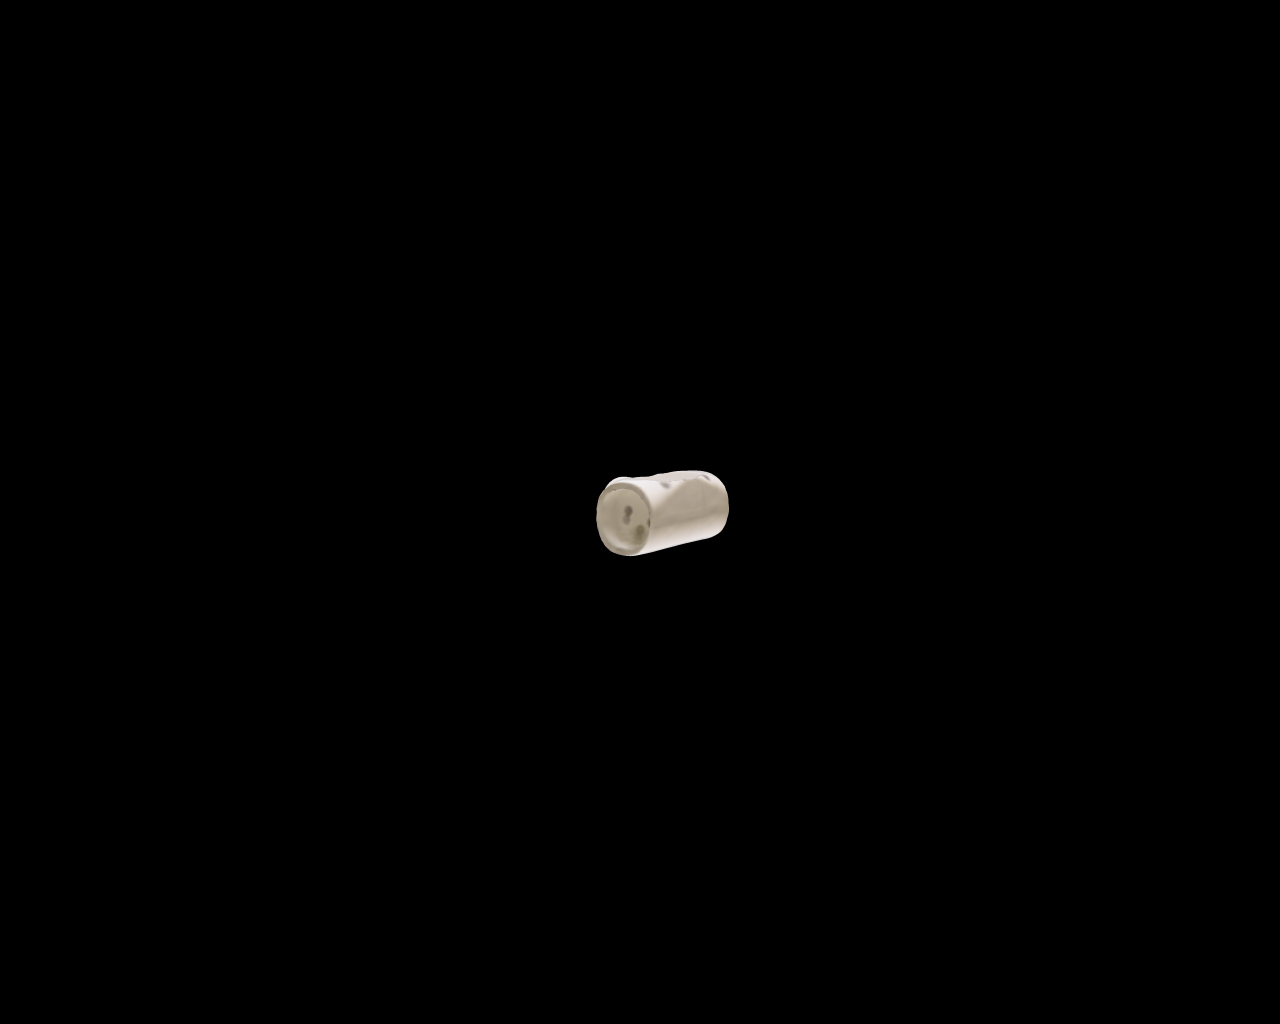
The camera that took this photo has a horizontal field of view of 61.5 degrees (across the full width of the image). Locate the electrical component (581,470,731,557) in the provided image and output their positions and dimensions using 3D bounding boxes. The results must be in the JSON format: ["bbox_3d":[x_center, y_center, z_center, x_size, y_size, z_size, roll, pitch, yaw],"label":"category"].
[{"bbox_3d":[0.001,-0.003,0.650,0.079,0.044,0.077,7,12,39],"label":"electrical component"}]
